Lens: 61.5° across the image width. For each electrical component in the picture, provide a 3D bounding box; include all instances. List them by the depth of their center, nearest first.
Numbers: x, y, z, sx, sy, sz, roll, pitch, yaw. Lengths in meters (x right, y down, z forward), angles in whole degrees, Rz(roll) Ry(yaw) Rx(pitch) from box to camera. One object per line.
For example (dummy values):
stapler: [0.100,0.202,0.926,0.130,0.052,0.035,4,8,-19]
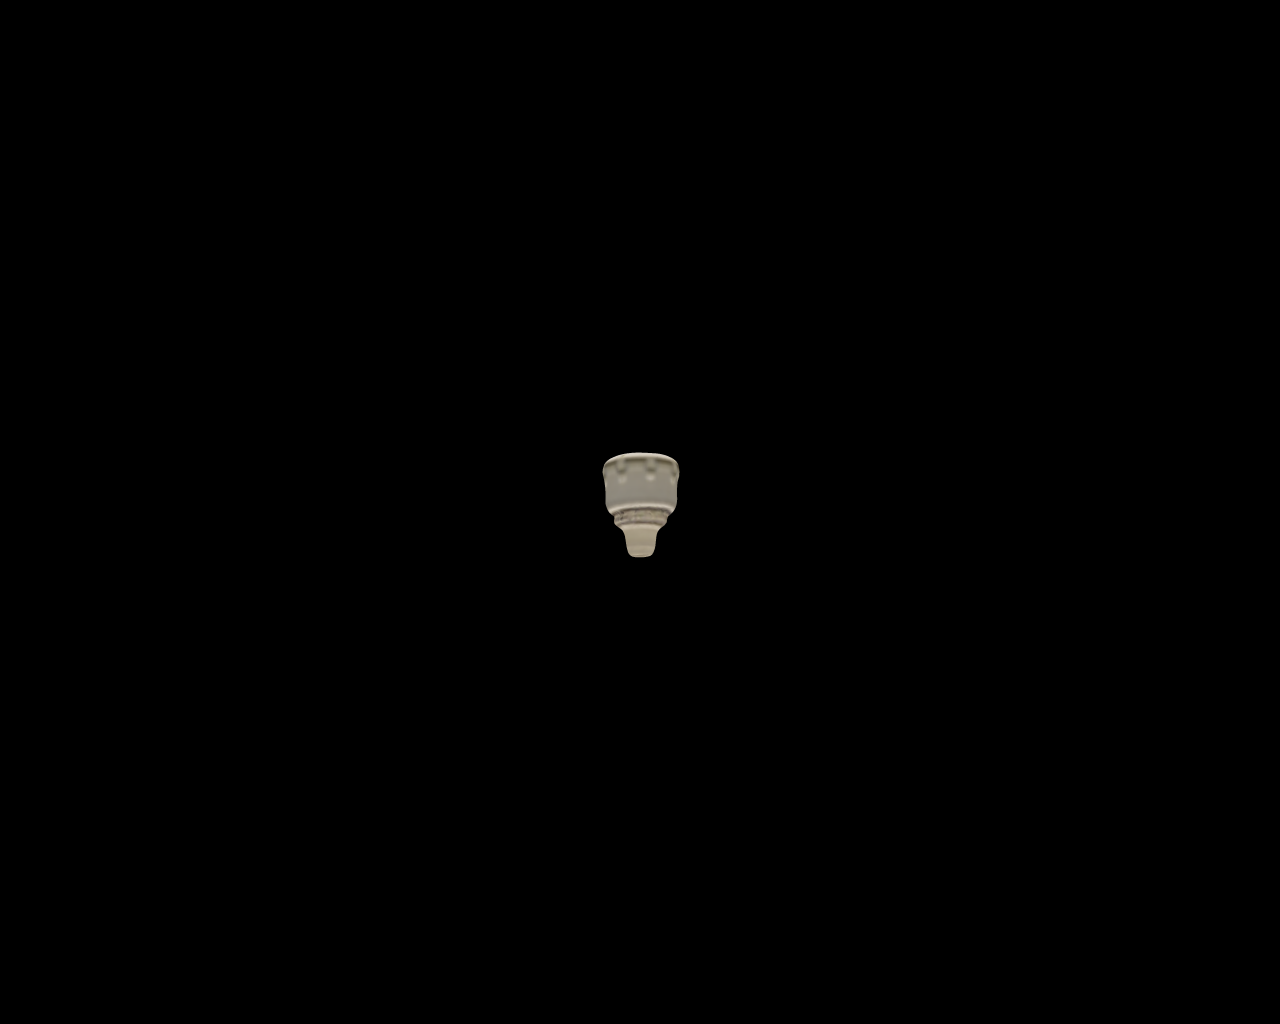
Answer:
electrical component: [0.001,-0.003,0.650,0.048,0.062,0.048,0,-12,0]
